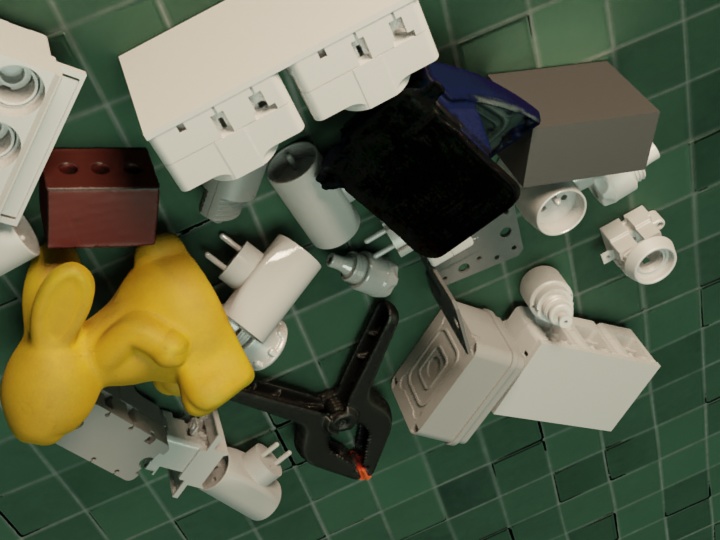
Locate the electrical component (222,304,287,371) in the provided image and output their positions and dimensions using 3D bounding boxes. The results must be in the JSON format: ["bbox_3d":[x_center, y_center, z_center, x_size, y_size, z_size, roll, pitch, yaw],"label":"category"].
[{"bbox_3d":[-0.094,0.050,0.884,0.048,0.048,0.062,-44,123,14],"label":"electrical component"}]

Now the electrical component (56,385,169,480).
[{"bbox_3d":[-0.208,0.123,0.886,0.050,0.055,0.089,-39,131,11],"label":"electrical component"}]

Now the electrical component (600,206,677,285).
[{"bbox_3d":[0.251,-0.020,0.963,0.066,0.055,0.048,-29,132,1],"label":"electrical component"}]

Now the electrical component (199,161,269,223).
[{"bbox_3d":[-0.093,-0.070,0.786,0.043,0.043,0.081,7,124,-27],"label":"electrical component"}]

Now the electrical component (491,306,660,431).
[{"bbox_3d":[0.195,0.093,1.027,0.150,0.061,0.089,12,121,-30],"label":"electrical component"}]

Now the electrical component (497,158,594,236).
[{"bbox_3d":[0.161,-0.075,0.866,0.079,0.077,0.044,-28,132,0],"label":"electrical component"}]

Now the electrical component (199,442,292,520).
[{"bbox_3d":[-0.099,0.187,0.992,0.079,0.043,0.077,-39,131,10],"label":"electrical component"}]

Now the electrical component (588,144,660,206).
[{"bbox_3d":[0.221,-0.086,0.905,0.062,0.043,0.043,-32,132,3],"label":"electrical component"}]

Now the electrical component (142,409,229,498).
[{"bbox_3d":[-0.157,0.155,0.943,0.064,0.042,0.081,22,115,-33],"label":"electrical component"}]

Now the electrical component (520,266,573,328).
[{"bbox_3d":[0.170,0.027,0.957,0.040,0.078,0.040,-4,117,-9],"label":"electrical component"}]

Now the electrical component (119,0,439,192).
[{"bbox_3d":[-0.054,-0.136,0.706,0.186,0.105,0.060,-28,133,0],"label":"electrical component"}]

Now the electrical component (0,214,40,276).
[{"bbox_3d":[-0.277,-0.023,0.746,0.077,0.044,0.079,-28,133,1],"label":"electrical component"}]

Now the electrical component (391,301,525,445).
[{"bbox_3d":[0.088,0.094,0.972,0.057,0.078,0.113,18,118,-30],"label":"electrical component"}]

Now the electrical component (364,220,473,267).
[{"bbox_3d":[0.040,-0.035,0.867,0.077,0.047,0.065,-30,132,2],"label":"electrical component"}]

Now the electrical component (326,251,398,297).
[{"bbox_3d":[0.000,0.000,0.888,0.061,0.035,0.035,19,118,-31],"label":"electrical component"}]

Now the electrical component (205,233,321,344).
[{"bbox_3d":[-0.084,0.004,0.844,0.079,0.044,0.077,38,81,-9],"label":"electrical component"}]

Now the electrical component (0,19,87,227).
[{"bbox_3d":[-0.239,-0.094,0.691,0.079,0.063,0.121,16,119,-32],"label":"electrical component"}]

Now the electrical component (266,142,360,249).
[{"bbox_3d":[-0.020,-0.065,0.820,0.079,0.043,0.077,-31,132,3],"label":"electrical component"}]
